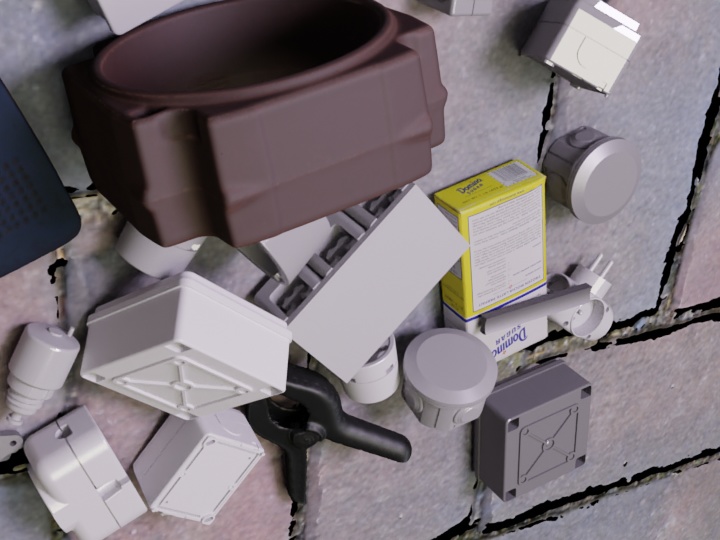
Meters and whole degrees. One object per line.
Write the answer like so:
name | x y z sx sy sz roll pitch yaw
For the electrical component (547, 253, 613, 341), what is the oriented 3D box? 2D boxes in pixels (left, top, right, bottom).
electrical component | 0.214 0.021 1.026 0.077 0.044 0.079 28 98 -41

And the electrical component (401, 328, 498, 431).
electrical component | 0.075 0.094 0.925 0.080 0.080 0.051 -21 144 -24

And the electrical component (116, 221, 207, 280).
electrical component | -0.138 -0.024 0.754 0.055 0.055 0.047 23 105 -40

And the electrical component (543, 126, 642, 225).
electrical component | 0.206 -0.085 0.955 0.080 0.051 0.080 -16 124 -26

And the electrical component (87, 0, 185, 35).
electrical component | -0.137 -0.206 0.653 0.100 0.048 0.099 -33 130 -14

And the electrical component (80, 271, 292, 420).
electrical component | -0.124 0.058 0.772 0.109 0.056 0.109 -20 144 35

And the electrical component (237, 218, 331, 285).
electrical component | -0.068 -0.048 0.756 0.060 0.108 0.108 -46 132 -12

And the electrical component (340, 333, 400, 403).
electrical component | 0.006 0.080 0.912 0.055 0.055 0.047 -29 132 -18

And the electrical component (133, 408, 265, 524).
electrical component | -0.134 0.153 0.858 0.062 0.061 0.096 27 107 -42

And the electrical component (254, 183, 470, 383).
electrical component | 0.000 0.000 0.856 0.150 0.062 0.089 -48 132 -2

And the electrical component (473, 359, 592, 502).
electrical component | 0.170 0.158 1.067 0.109 0.056 0.108 -19 125 -25

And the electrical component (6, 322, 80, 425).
electrical component | -0.228 0.073 0.757 0.040 0.040 0.078 18 105 -40

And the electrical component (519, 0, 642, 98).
electrical component | 0.174 -0.181 0.855 0.062 0.096 0.061 27 100 -12

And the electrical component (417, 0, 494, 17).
electrical component | 0.090 -0.234 0.793 0.076 0.047 0.083 -10 121 -30

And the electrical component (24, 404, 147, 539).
electrical component | -0.209 0.157 0.809 0.059 0.054 0.095 -31 129 -16
